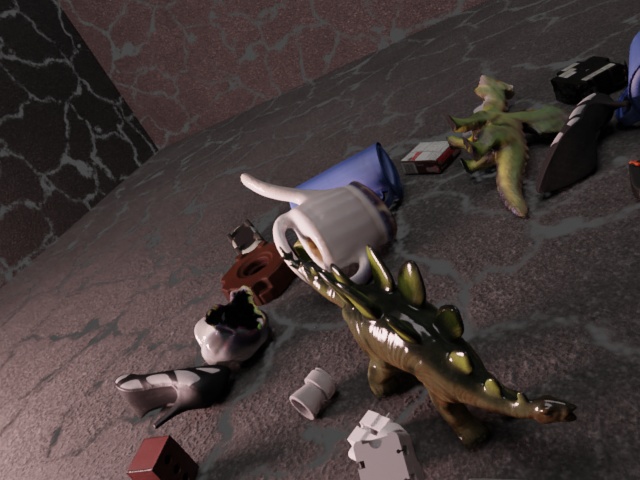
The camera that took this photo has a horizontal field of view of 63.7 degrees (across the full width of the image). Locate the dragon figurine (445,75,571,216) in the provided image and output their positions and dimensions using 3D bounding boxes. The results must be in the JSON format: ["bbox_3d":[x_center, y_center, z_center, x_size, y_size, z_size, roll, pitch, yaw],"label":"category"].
[{"bbox_3d":[0.392,-0.208,1.012,0.243,0.119,0.420,-20,45,1],"label":"dragon figurine"}]

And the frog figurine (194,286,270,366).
[{"bbox_3d":[-0.165,0.173,0.926,0.156,0.122,0.141,-57,8,41],"label":"frog figurine"}]

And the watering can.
[{"bbox_3d":[0.003,-0.050,1.003,0.226,0.101,0.353,-25,58,-19],"label":"watering can"}]
